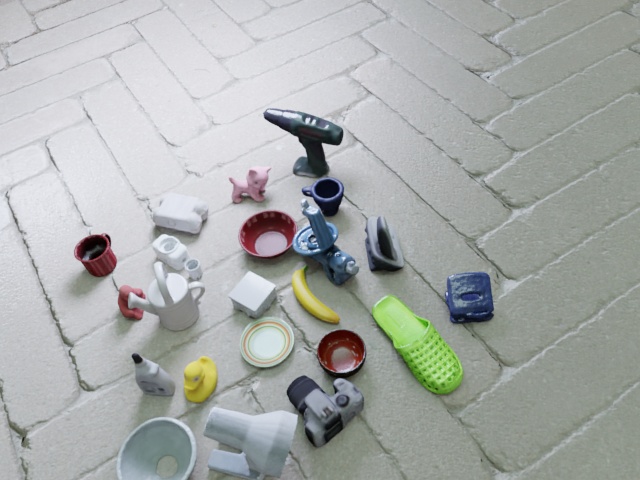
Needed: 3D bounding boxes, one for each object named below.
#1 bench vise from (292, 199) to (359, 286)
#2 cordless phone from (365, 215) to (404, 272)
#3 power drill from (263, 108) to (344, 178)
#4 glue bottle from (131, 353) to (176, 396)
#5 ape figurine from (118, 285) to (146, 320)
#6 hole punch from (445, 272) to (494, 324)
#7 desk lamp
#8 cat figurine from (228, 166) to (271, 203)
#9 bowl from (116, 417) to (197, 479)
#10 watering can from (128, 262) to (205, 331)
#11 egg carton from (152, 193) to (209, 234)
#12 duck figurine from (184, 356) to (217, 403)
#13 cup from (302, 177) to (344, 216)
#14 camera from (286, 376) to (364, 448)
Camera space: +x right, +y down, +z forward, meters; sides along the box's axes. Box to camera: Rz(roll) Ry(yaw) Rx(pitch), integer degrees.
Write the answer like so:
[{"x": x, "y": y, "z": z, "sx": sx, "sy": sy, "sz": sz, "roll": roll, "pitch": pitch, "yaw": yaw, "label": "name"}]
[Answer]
[{"x": 0.019, "y": -0.004, "z": 1.421, "sx": 0.207, "sy": 0.220, "sz": 0.122, "roll": 20, "pitch": 57, "yaw": 20, "label": "bench vise"}, {"x": 0.160, "y": -0.018, "z": 1.440, "sx": 0.094, "sy": 0.185, "sz": 0.147, "roll": -10, "pitch": 52, "yaw": -2, "label": "cordless phone"}, {"x": -0.043, "y": -0.281, "z": 1.650, "sx": 0.229, "sy": 0.209, "sz": 0.075, "roll": 9, "pitch": 54, "yaw": 13, "label": "power drill"}, {"x": -0.378, "y": 0.293, "z": 1.261, "sx": 0.078, "sy": 0.173, "sz": 0.037, "roll": 4, "pitch": 53, "yaw": 9, "label": "glue bottle"}, {"x": -0.477, "y": 0.148, "z": 1.436, "sx": 0.076, "sy": 0.092, "sz": 0.078, "roll": 28, "pitch": 60, "yaw": 25, "label": "ape figurine"}, {"x": 0.357, "y": 0.137, "z": 1.358, "sx": 0.108, "sy": 0.091, "sz": 0.101, "roll": -6, "pitch": 52, "yaw": 2, "label": "hole punch"}, {"x": -0.137, "y": 0.401, "z": 1.127, "sx": 0.203, "sy": 0.214, "sz": 0.118, "roll": 8, "pitch": 54, "yaw": 12, "label": "desk lamp"}, {"x": -0.198, "y": -0.169, "z": 1.636, "sx": 0.127, "sy": 0.118, "sz": 0.067, "roll": -4, "pitch": 52, "yaw": 3, "label": "cat figurine"}, {"x": -0.329, "y": 0.462, "z": 1.188, "sx": 0.167, "sy": 0.075, "sz": 0.167, "roll": -3, "pitch": 52, "yaw": 4, "label": "bowl"}, {"x": -0.368, "y": 0.133, "z": 1.371, "sx": 0.173, "sy": 0.194, "sz": 0.100, "roll": -34, "pitch": 56, "yaw": -19, "label": "watering can"}, {"x": -0.393, "y": -0.074, "z": 1.613, "sx": 0.150, "sy": 0.069, "sz": 0.107, "roll": 10, "pitch": 54, "yaw": 13, "label": "egg carton"}, {"x": -0.278, "y": 0.305, "z": 1.297, "sx": 0.077, "sy": 0.086, "sz": 0.104, "roll": 8, "pitch": 53, "yaw": 12, "label": "duck figurine"}, {"x": 0.010, "y": -0.112, "z": 1.585, "sx": 0.117, "sy": 0.095, "sz": 0.091, "roll": 3, "pitch": 53, "yaw": 8, "label": "cup"}, {"x": 0.003, "y": 0.343, "z": 1.229, "sx": 0.143, "sy": 0.101, "sz": 0.136, "roll": -36, "pitch": 57, "yaw": -21, "label": "camera"}]
